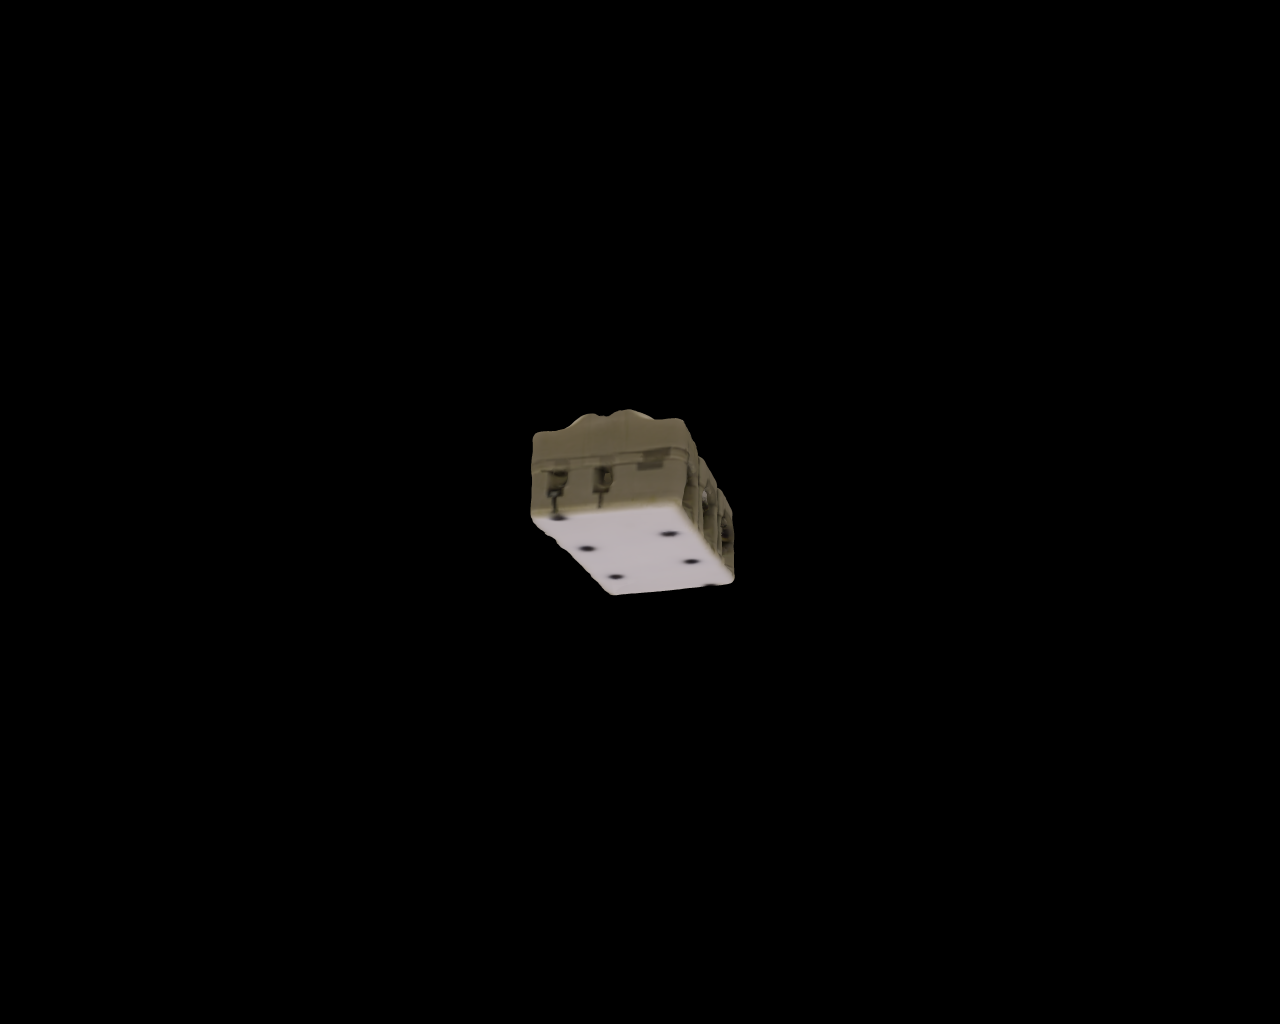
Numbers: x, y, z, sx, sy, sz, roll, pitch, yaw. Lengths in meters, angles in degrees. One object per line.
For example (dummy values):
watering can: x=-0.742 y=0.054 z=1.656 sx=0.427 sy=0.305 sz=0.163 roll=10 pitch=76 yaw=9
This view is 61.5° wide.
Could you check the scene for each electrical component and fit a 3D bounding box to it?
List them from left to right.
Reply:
electrical component: x=0.001 y=-0.003 z=0.650 sx=0.089 sy=0.062 sz=0.150 roll=-6 pitch=-23 yaw=14
